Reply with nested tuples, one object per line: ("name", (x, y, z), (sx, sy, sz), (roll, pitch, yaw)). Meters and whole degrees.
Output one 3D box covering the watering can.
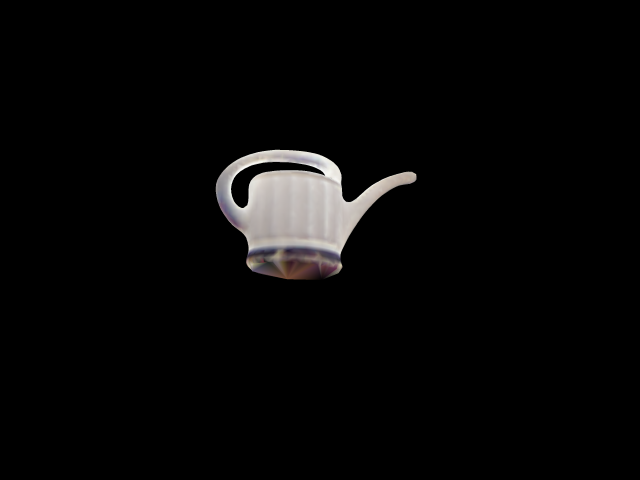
("watering can", (0.003, -0.043, 0.850), (0.348, 0.228, 0.102), (4, -20, -11))
